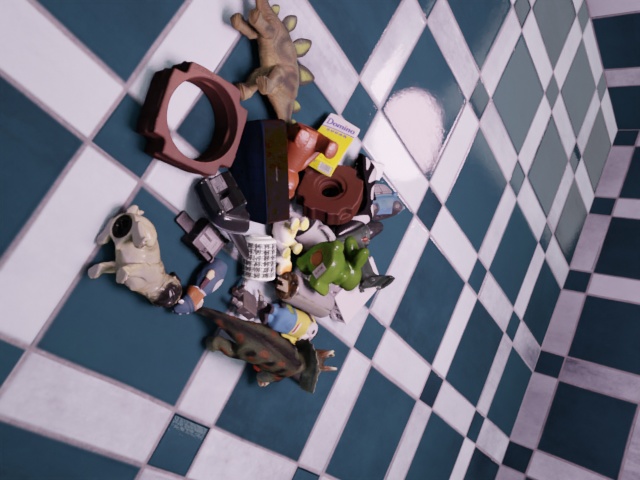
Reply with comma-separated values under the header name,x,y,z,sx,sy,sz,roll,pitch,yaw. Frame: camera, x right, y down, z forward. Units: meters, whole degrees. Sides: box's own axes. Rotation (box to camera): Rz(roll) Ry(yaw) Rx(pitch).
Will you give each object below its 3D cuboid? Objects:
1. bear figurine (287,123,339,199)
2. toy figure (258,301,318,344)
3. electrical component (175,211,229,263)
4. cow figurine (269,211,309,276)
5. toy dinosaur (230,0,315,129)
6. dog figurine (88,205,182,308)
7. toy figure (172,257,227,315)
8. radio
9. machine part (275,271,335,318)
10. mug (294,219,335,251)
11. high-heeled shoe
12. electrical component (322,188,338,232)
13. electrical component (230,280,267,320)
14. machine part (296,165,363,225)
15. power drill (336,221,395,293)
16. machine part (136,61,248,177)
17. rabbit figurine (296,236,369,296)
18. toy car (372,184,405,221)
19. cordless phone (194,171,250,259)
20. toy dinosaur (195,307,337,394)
name,x,y,z,sx,sy,sz,roll,pitch,yaw
bear figurine,-0.063,-0.174,1.270,0.120,0.132,0.195,20,105,-32
toy figure,-0.080,0.206,1.395,0.180,0.082,0.089,30,35,-37
electrical component,-0.263,-0.014,1.183,0.075,0.048,0.119,-52,132,-28
cow figurine,-0.097,0.003,1.341,0.068,0.098,0.167,-9,124,-51
toy dinosaur,-0.097,-0.383,1.248,0.198,0.105,0.470,-31,130,-44
dog figurine,-0.344,0.039,1.085,0.190,0.121,0.172,37,74,-59
toy figure,-0.265,0.107,1.188,0.154,0.058,0.064,-56,158,-28
radio,-0.140,-0.157,1.222,0.073,0.131,0.229,-12,106,-45
machine part,-0.036,0.142,1.377,0.243,0.079,0.079,32,74,-49
mug,-0.003,-0.004,1.404,0.107,0.110,0.081,51,45,-29
high-heeled shoe,0.089,-0.122,1.430,0.249,0.086,0.145,-49,125,-44
electrical component,0.027,-0.092,1.468,0.134,0.058,0.114,-54,133,-25
electrical component,-0.173,0.143,1.295,0.102,0.045,0.078,50,19,-35
machine part,0.026,-0.123,1.376,0.179,0.179,0.056,-54,164,-25
power drill,0.134,0.040,1.527,0.232,0.086,0.207,-7,67,-38
machine part,-0.262,-0.246,1.111,0.201,0.087,0.201,21,82,-45
rabbit figurine,0.048,0.064,1.364,0.159,0.121,0.170,-53,137,6
toy car,0.164,-0.113,1.588,0.161,0.109,0.103,-3,77,-35
cordless phone,-0.202,-0.049,1.205,0.089,0.147,0.184,-27,147,-9
toy dinosaur,-0.125,0.252,1.256,0.404,0.192,0.131,38,52,-39
